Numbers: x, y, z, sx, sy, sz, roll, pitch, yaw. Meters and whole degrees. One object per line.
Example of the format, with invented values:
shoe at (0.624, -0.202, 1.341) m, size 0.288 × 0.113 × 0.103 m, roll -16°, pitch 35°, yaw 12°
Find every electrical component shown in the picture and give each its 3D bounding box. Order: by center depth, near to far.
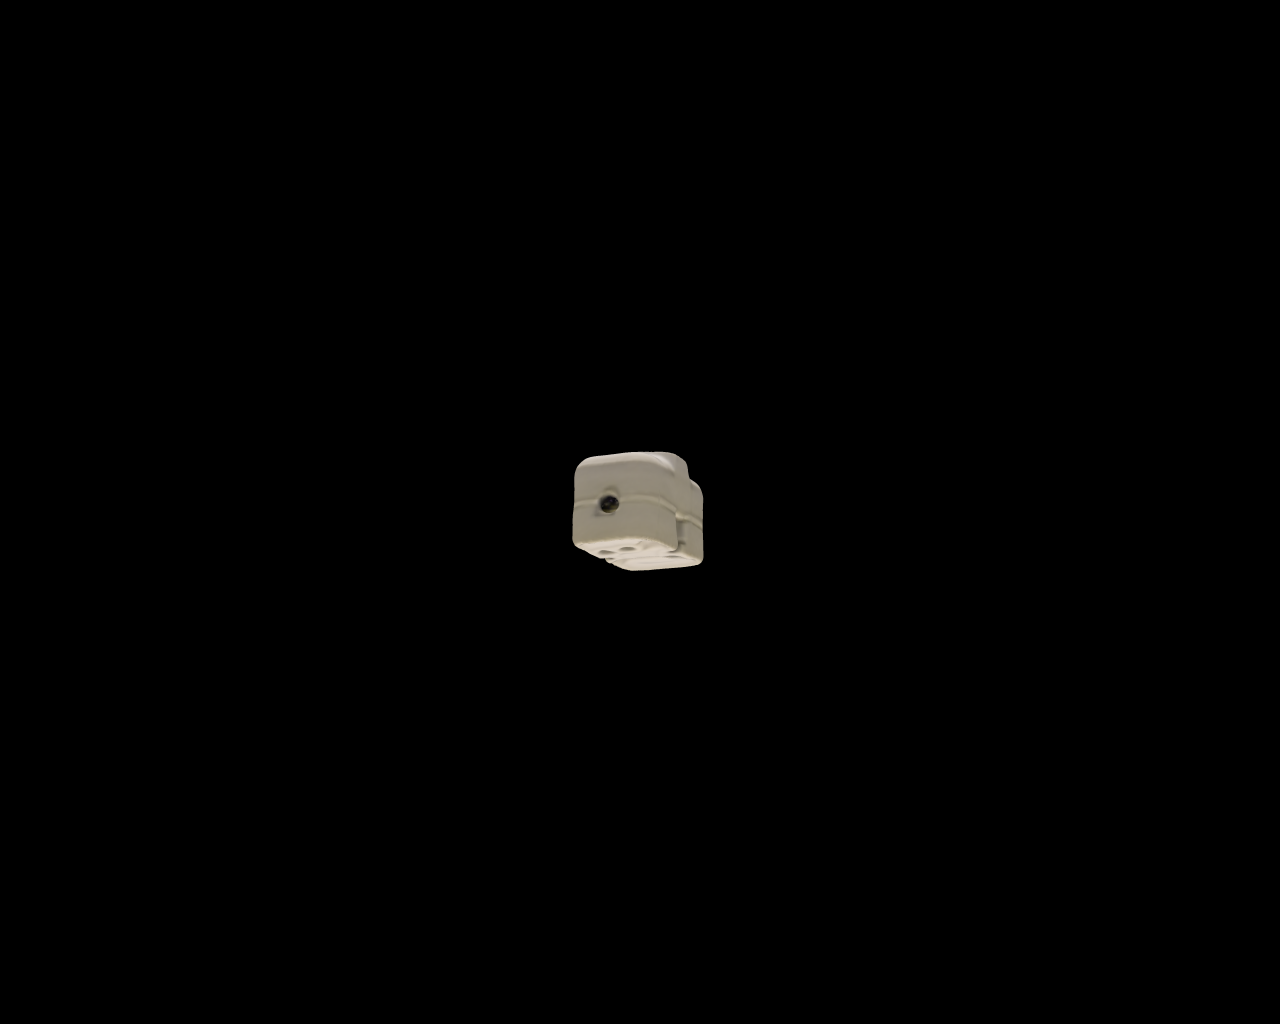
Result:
electrical component at (0.001, -0.003, 0.650) m, size 0.054 × 0.059 × 0.095 m, roll -6°, pitch -15°, yaw 23°
